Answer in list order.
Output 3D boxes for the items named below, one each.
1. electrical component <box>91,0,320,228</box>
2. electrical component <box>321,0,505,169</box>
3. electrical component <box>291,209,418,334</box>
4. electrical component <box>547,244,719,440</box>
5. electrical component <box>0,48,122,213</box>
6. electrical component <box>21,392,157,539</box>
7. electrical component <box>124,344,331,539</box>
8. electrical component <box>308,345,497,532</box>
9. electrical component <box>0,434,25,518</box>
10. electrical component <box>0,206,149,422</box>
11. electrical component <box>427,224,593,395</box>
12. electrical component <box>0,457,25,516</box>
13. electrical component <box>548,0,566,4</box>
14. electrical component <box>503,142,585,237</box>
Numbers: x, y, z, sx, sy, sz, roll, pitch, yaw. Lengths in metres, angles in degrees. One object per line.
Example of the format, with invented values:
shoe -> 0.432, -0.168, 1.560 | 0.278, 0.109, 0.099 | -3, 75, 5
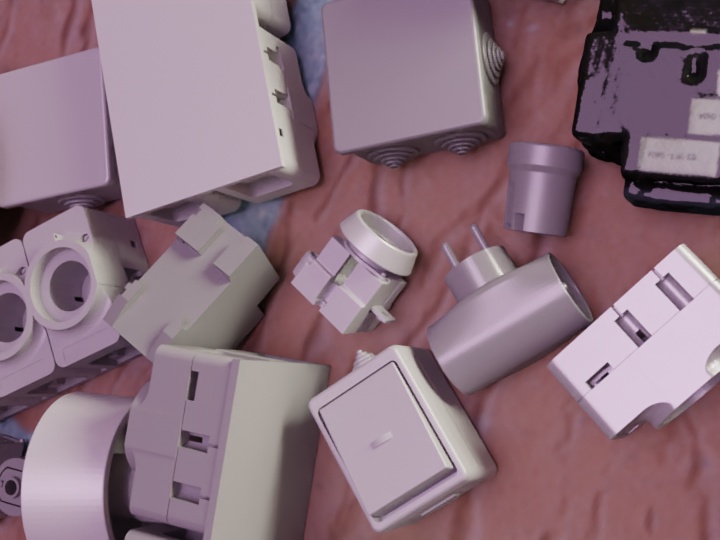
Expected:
electrical component -> -0.096, -0.130, 0.654 | 0.105, 0.060, 0.186 | -16, 78, 22
electrical component -> 0.031, -0.110, 0.602 | 0.100, 0.048, 0.099 | -9, 80, 23
electrical component -> 0.000, 0.000, 0.606 | 0.066, 0.048, 0.055 | 44, 109, 22
electrical component -> 0.148, 0.040, 0.532 | 0.089, 0.050, 0.055 | -45, 69, 13
electrical component -> -0.186, -0.086, 0.695 | 0.100, 0.048, 0.099 | -9, 80, 23
electrical component -> -0.138, 0.124, 0.620 | 0.060, 0.108, 0.108 | -3, 83, 17
electrical component -> -0.080, 0.138, 0.591 | 0.060, 0.105, 0.186 | 8, 87, 24
electrical component -> 0.018, 0.084, 0.578 | 0.062, 0.061, 0.096 | -35, 71, 16
electrical component -> -0.272, 0.132, 0.681 | 0.062, 0.096, 0.061 | 13, 90, 25
electrical component -> -0.209, 0.032, 0.684 | 0.150, 0.062, 0.089 | -25, 75, 19
electrical component -> 0.071, 0.014, 0.573 | 0.077, 0.043, 0.079 | -33, 72, 17
electrical component -> -0.193, 0.132, 0.664 | 0.044, 0.065, 0.044 | -3, 83, 23
electrical component -> 0.095, -0.209, 0.570 | 0.057, 0.078, 0.113 | 22, 93, 21
electrical component -> 0.096, -0.042, 0.571 | 0.040, 0.040, 0.046 | 9, 93, 24
